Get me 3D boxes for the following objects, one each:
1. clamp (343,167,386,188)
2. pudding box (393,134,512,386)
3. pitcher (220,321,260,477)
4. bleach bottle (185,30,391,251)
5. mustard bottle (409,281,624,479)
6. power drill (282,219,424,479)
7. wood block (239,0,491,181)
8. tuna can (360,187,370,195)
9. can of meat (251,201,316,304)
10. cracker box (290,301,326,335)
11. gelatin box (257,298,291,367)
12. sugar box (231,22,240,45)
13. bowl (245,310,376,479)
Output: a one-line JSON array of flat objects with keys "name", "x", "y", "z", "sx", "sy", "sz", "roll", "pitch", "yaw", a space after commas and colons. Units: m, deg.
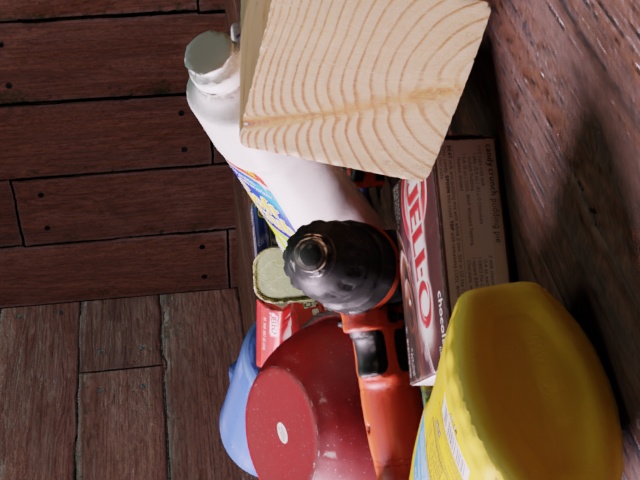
[{"name": "clamp", "x": 0.021, "y": -0.122, "z": 0.803, "sx": 0.120, "sy": 0.039, "sz": 0.171, "roll": 171, "pitch": 96, "yaw": -79}, {"name": "pudding box", "x": 0.066, "y": 0.013, "z": 0.535, "sx": 0.090, "sy": 0.039, "sz": 0.113, "roll": 115, "pitch": 149, "yaw": -76}, {"name": "pitcher", "x": -0.028, "y": 0.168, "z": 1.115, "sx": 0.243, "sy": 0.149, "sz": 0.145, "roll": 105, "pitch": 174, "yaw": -64}, {"name": "bleach bottle", "x": -0.022, "y": -0.047, "z": 0.661, "sx": 0.103, "sy": 0.068, "sz": 0.250, "roll": 44, "pitch": 175, "yaw": 33}, {"name": "mustard bottle", "x": 0.072, "y": 0.105, "z": 0.460, "sx": 0.192, "sy": 0.058, "sz": 0.096, "roll": 96, "pitch": 161, "yaw": -56}, {"name": "power drill", "x": 0.031, "y": 0.083, "z": 0.596, "sx": 0.184, "sy": 0.057, "sz": 0.187, "roll": 16, "pitch": -112, "yaw": -70}, {"name": "wood block", "x": 0.012, "y": -0.126, "z": 0.535, "sx": 0.206, "sy": 0.090, "sz": 0.090, "roll": -96, "pitch": 20, "yaw": -56}, {"name": "tuna can", "x": 0.000, "y": -0.060, "z": 0.836, "sx": 0.034, "sy": 0.086, "sz": 0.086, "roll": 92, "pitch": 171, "yaw": -59}, {"name": "can of meat", "x": -0.006, "y": 0.001, "z": 0.864, "sx": 0.084, "sy": 0.102, "sz": 0.057, "roll": -100, "pitch": 7, "yaw": -52}, {"name": "cracker box", "x": 0.018, "y": 0.170, "z": 0.904, "sx": 0.164, "sy": 0.072, "sz": 0.214, "roll": -103, "pitch": 10, "yaw": -53}, {"name": "gelatin box", "x": -0.021, "y": 0.070, "z": 0.960, "sx": 0.089, "sy": 0.030, "sz": 0.073, "roll": -35, "pitch": -42, "yaw": -46}, {"name": "sugar box", "x": -0.032, "y": -0.144, "z": 1.007, "sx": 0.048, "sy": 0.093, "sz": 0.176, "roll": 93, "pitch": 169, "yaw": -48}, {"name": "bowl", "x": -0.005, "y": 0.129, "z": 0.731, "sx": 0.162, "sy": 0.055, "sz": 0.162, "roll": 3, "pitch": 94, "yaw": 55}]
